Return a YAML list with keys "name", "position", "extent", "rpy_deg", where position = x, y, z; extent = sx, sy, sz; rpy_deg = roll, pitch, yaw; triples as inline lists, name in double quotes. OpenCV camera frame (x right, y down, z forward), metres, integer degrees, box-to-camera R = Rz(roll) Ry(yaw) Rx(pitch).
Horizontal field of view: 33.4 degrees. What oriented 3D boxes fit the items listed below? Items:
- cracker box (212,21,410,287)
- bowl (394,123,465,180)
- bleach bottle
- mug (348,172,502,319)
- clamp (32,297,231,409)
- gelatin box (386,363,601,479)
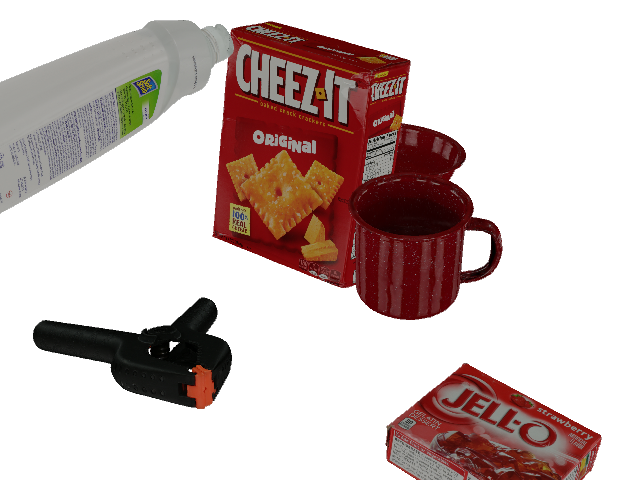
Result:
- name: "cracker box"
  position: [-0.015, -0.081, 1.004]
  extent: [0.164, 0.214, 0.071]
  rpy_deg: [22, 28, 30]
- name: "bowl"
  position: [0.077, -0.079, 1.184]
  extent: [0.162, 0.055, 0.162]
  rpy_deg: [3, 27, -2]
- name: "bleach bottle"
  position: [-0.179, -0.107, 0.851]
  extent: [0.250, 0.068, 0.103]
  rpy_deg: [-30, -25, -25]
- name: "mug"
  position: [0.079, 0.006, 0.814]
  extent: [0.117, 0.081, 0.093]
  rpy_deg: [1, 34, 3]
- name: "clamp"
  position: [-0.123, 0.087, 0.870]
  extent: [0.164, 0.036, 0.210]
  rpy_deg: [-11, 16, -32]
- name: "gelatin box"
  position: [0.090, 0.109, 0.565]
  extent: [0.089, 0.030, 0.073]
  rpy_deg: [28, 40, 32]
